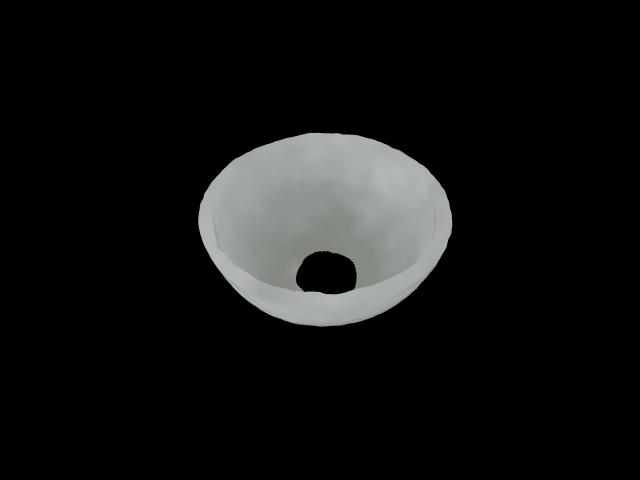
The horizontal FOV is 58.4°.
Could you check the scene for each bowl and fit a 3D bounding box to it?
[{"bbox_3d":[0.004,0.001,0.400,0.167,0.075,0.167,0,45,0],"label":"bowl"}]
